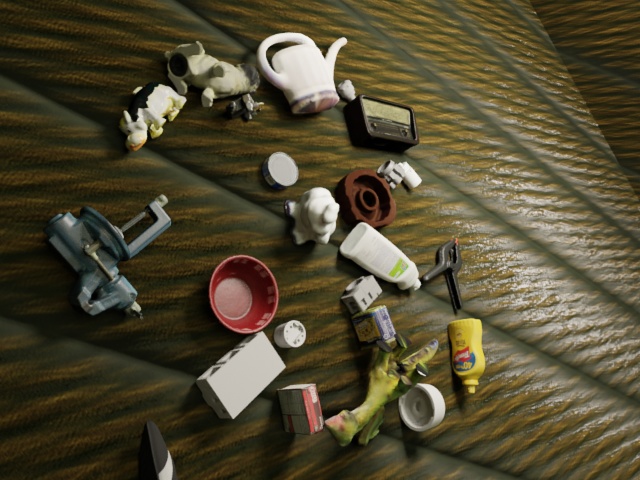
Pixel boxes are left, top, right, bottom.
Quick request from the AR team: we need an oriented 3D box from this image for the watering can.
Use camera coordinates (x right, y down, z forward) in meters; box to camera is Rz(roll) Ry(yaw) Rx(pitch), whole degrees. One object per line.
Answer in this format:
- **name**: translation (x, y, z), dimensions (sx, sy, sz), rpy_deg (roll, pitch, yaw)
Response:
- **watering can**: translation (-0.014, -0.449, 1.371), dimensions (0.351, 0.103, 0.225), rpy_deg (-22, 88, -40)

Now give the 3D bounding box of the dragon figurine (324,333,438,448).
- **dragon figurine**: translation (0.144, 0.347, 1.147), dimensions (0.123, 0.240, 0.410), rpy_deg (36, 16, 29)

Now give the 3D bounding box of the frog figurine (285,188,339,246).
- **frog figurine**: translation (0.004, -0.060, 1.198), dimensions (0.122, 0.157, 0.140), rpy_deg (20, 62, -34)
